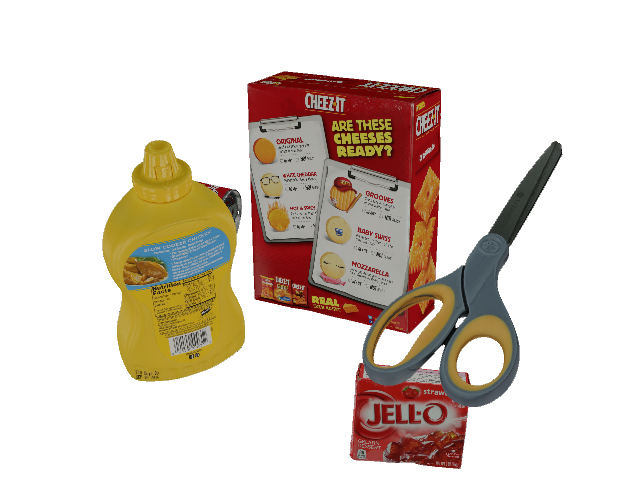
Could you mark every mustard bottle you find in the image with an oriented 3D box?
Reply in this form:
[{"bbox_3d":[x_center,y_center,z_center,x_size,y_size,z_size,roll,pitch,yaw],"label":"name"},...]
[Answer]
[{"bbox_3d":[-0.108,0.013,0.775,0.096,0.192,0.058,-15,40,-18],"label":"mustard bottle"}]

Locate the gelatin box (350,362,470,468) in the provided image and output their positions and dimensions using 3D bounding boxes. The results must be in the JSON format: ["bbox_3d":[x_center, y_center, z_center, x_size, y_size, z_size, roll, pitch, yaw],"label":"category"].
[{"bbox_3d":[0.070,0.138,0.839,0.089,0.073,0.030,5,20,3],"label":"gelatin box"}]

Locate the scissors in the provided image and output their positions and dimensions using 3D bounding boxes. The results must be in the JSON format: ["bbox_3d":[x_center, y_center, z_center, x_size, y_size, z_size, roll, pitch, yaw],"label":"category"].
[{"bbox_3d":[0.110,0.021,0.624,0.201,0.016,0.096,-41,52,-18],"label":"scissors"}]

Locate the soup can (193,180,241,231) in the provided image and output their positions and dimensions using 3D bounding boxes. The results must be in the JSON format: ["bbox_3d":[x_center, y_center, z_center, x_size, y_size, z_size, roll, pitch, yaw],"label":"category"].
[{"bbox_3d":[-0.144,-0.032,1.147,0.102,0.068,0.068,13,3,16],"label":"soup can"}]

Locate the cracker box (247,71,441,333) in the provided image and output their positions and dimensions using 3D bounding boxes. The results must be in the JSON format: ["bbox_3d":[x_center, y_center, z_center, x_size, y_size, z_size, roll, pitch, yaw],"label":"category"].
[{"bbox_3d":[0.022,-0.038,0.970,0.164,0.214,0.072,11,24,26],"label":"cracker box"}]
